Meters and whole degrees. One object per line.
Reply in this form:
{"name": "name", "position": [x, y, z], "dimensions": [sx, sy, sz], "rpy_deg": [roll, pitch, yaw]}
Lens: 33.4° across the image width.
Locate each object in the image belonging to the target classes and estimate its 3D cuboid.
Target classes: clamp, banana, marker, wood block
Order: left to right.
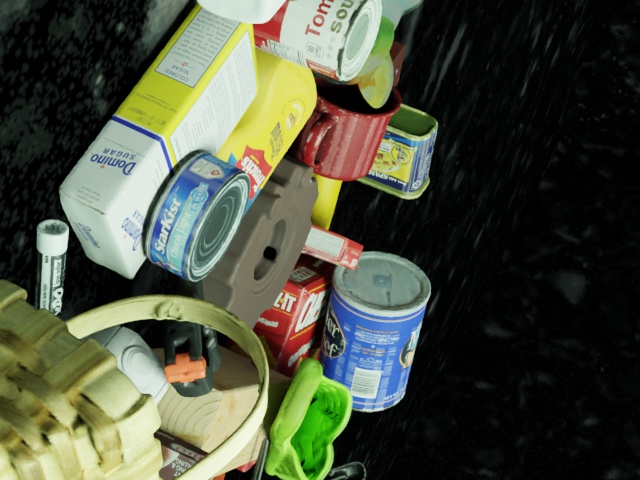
{"name": "marker", "position": [-0.176, 0.041, 0.691], "dimensions": [0.020, 0.020, 0.121], "rpy_deg": [-46, 155, -52]}
{"name": "clamp", "position": [-0.099, 0.058, 0.801], "dimensions": [0.171, 0.039, 0.120], "rpy_deg": [-131, -155, -83]}
{"name": "wood block", "position": [-0.107, 0.153, 0.960], "dimensions": [0.090, 0.091, 0.206], "rpy_deg": [-67, 165, 2]}
{"name": "clamp", "position": [-0.059, 0.289, 1.182], "dimensions": [0.164, 0.036, 0.210], "rpy_deg": [-10, 169, -43]}
{"name": "banana", "position": [0.010, -0.069, 1.133], "dimensions": [0.069, 0.037, 0.198], "rpy_deg": [-34, 145, -62]}

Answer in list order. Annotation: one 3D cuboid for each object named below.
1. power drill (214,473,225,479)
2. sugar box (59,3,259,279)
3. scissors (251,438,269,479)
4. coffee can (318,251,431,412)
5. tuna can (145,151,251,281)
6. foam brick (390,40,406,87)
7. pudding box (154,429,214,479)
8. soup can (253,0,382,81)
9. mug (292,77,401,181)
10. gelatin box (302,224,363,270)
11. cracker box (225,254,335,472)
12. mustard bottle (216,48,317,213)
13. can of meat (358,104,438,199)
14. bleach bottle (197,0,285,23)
{"name": "power drill", "position": [-0.119, 0.316, 1.052], "dimensions": [0.188, 0.057, 0.185], "rpy_deg": [-109, -149, -54]}
{"name": "sugar box", "position": [-0.104, -0.069, 0.723], "dimensions": [0.176, 0.048, 0.093], "rpy_deg": [-56, 164, -24]}
{"name": "scissors", "position": [-0.077, 0.269, 1.055], "dimensions": [0.096, 0.016, 0.202], "rpy_deg": [-131, -130, -70]}
{"name": "coffee can", "position": [0.054, 0.097, 1.136], "dimensions": [0.102, 0.103, 0.140], "rpy_deg": [-48, 153, -50]}
{"name": "tuna can", "position": [-0.082, -0.015, 0.730], "dimensions": [0.086, 0.034, 0.086], "rpy_deg": [-59, 167, -22]}
{"name": "foam brick", "position": [0.046, -0.167, 1.081], "dimensions": [0.078, 0.051, 0.053], "rpy_deg": [-55, 161, -38]}
{"name": "pudding box", "position": [-0.147, 0.191, 0.837], "dimensions": [0.090, 0.113, 0.039], "rpy_deg": [-68, 168, 6]}
{"name": "soup can", "position": [-0.014, -0.164, 0.778], "dimensions": [0.068, 0.102, 0.068], "rpy_deg": [-57, 163, -29]}
{"name": "mug", "position": [0.016, -0.105, 1.002], "dimensions": [0.117, 0.093, 0.082], "rpy_deg": [-49, 162, -51]}
{"name": "gelatin box", "position": [-0.007, 0.001, 1.078], "dimensions": [0.073, 0.089, 0.030], "rpy_deg": [25, 86, -75]}
{"name": "cracker box", "position": [-0.047, 0.124, 1.163], "dimensions": [0.164, 0.072, 0.214], "rpy_deg": [-23, 134, -69]}
{"name": "mustard bottle", "position": [-0.071, -0.061, 0.827], "dimensions": [0.191, 0.058, 0.096], "rpy_deg": [-59, 162, -24]}
{"name": "can of meat", "position": [0.077, -0.106, 1.188], "dimensions": [0.057, 0.102, 0.084], "rpy_deg": [-50, 156, -44]}
{"name": "bleach bottle", "position": [-0.007, -0.257, 0.745], "dimensions": [0.102, 0.068, 0.250], "rpy_deg": [91, 23, -47]}
